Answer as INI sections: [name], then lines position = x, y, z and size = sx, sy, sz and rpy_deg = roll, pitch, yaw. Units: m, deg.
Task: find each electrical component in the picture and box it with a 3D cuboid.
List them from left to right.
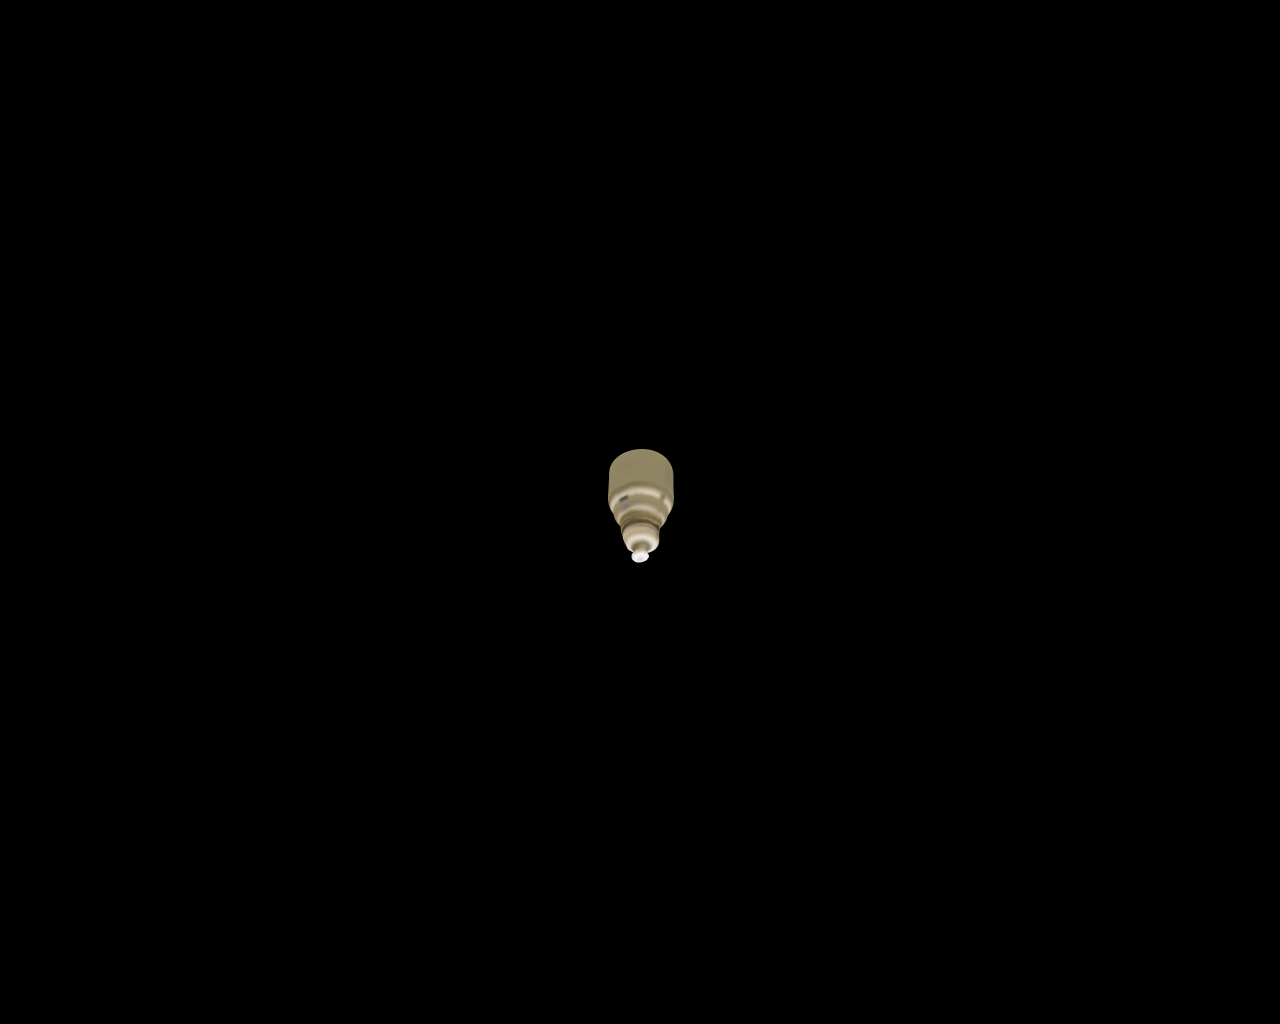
[electrical component]
position = 0.001, -0.003, 0.650
size = 0.040, 0.078, 0.040
rpy_deg = 0, -39, 0
